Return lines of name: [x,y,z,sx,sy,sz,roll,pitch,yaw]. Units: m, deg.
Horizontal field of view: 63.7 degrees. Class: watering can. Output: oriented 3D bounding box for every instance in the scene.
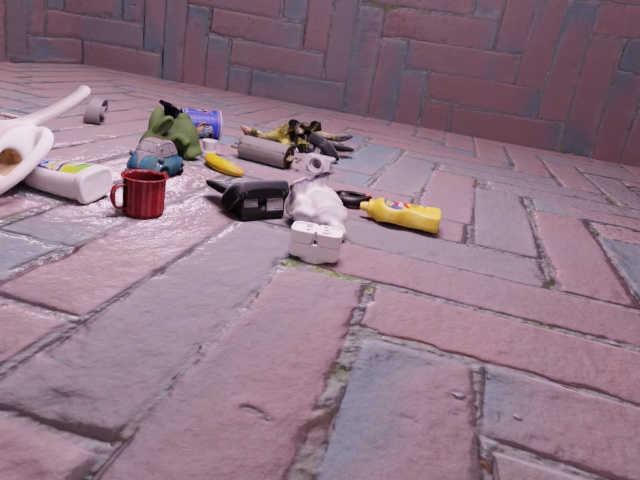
watering can: [-0.642,-0.210,1.070,0.224,0.101,0.356,7,52,17]

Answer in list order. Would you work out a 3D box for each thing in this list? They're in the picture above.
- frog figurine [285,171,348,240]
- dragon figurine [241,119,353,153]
frog figurine: [0.003,-0.057,1.123,0.138,0.121,0.161,-5,58,-56]
dragon figurine: [-0.102,-0.405,1.980,0.411,0.121,0.245,-1,14,-29]
